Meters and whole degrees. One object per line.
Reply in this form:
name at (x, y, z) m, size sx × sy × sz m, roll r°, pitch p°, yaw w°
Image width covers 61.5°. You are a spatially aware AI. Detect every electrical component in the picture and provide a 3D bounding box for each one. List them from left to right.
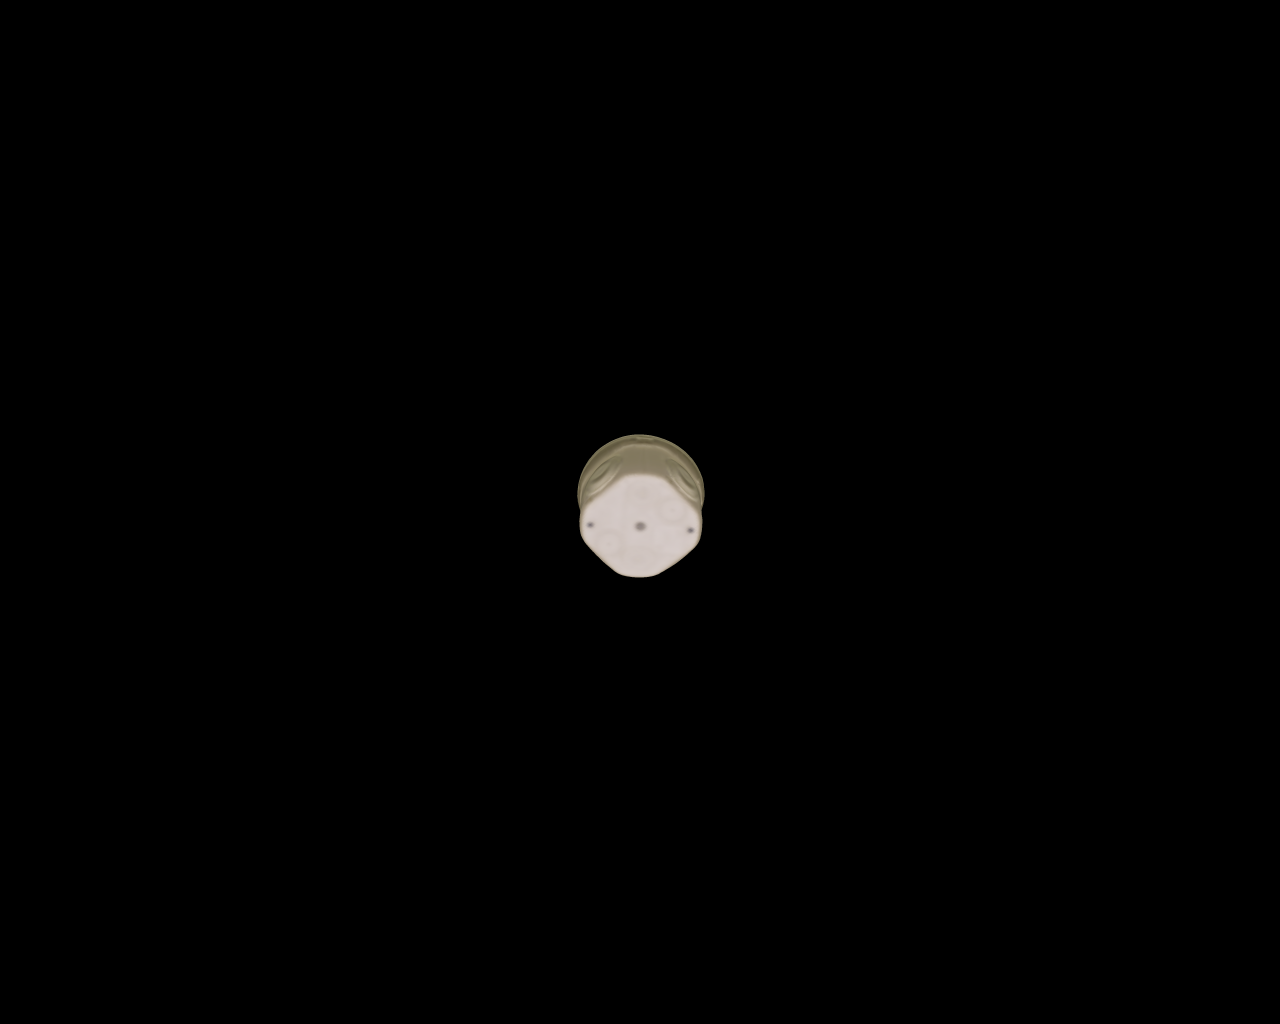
electrical component at (0.001, -0.003, 0.650) m, size 0.080 × 0.080 × 0.051 m, roll 0°, pitch 28°, yaw 0°
